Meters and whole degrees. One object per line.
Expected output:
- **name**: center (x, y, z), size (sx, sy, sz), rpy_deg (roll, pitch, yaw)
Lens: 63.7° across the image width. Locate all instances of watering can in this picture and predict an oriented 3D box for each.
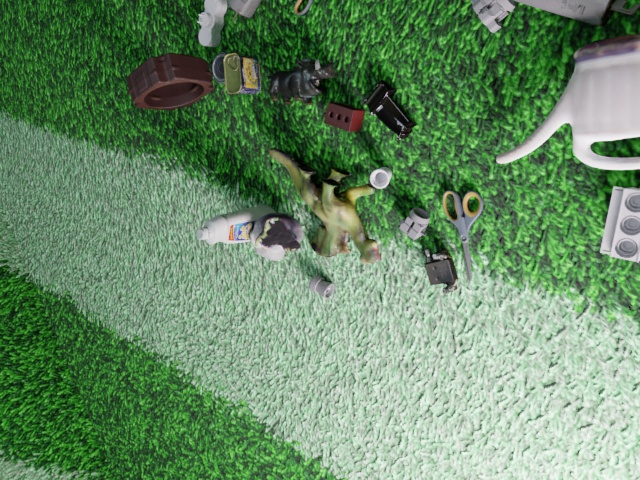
- **watering can**: center (0.479, -0.233, 0.898), size (0.347, 0.105, 0.223), rpy_deg (3, 99, 36)

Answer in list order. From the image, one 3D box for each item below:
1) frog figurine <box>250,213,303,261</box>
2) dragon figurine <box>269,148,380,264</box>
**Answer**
- **frog figurine**: center (-0.116, -0.009, 1.373), size (0.158, 0.138, 0.123), rpy_deg (143, 112, -80)
- **dragon figurine**: center (0.004, -0.065, 1.287), size (0.415, 0.123, 0.238), rpy_deg (31, 124, 38)
